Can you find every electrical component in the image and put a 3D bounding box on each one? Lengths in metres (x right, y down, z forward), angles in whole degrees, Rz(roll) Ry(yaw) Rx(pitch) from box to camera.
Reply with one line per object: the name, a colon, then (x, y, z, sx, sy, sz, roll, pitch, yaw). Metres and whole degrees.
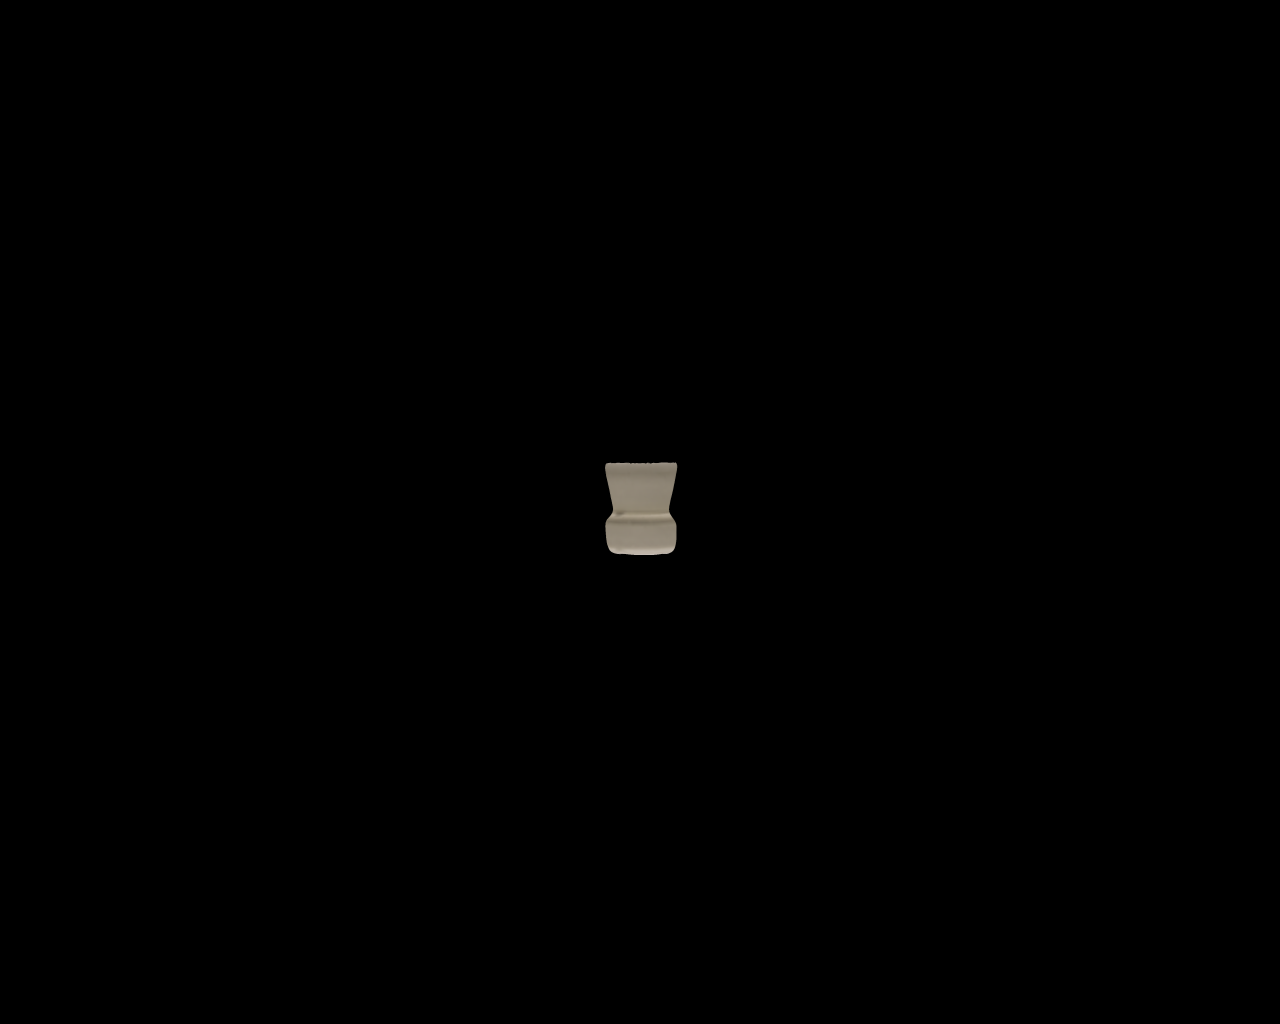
electrical component: (0.001, -0.003, 0.650, 0.045, 0.055, 0.045, 0, 2, 0)
